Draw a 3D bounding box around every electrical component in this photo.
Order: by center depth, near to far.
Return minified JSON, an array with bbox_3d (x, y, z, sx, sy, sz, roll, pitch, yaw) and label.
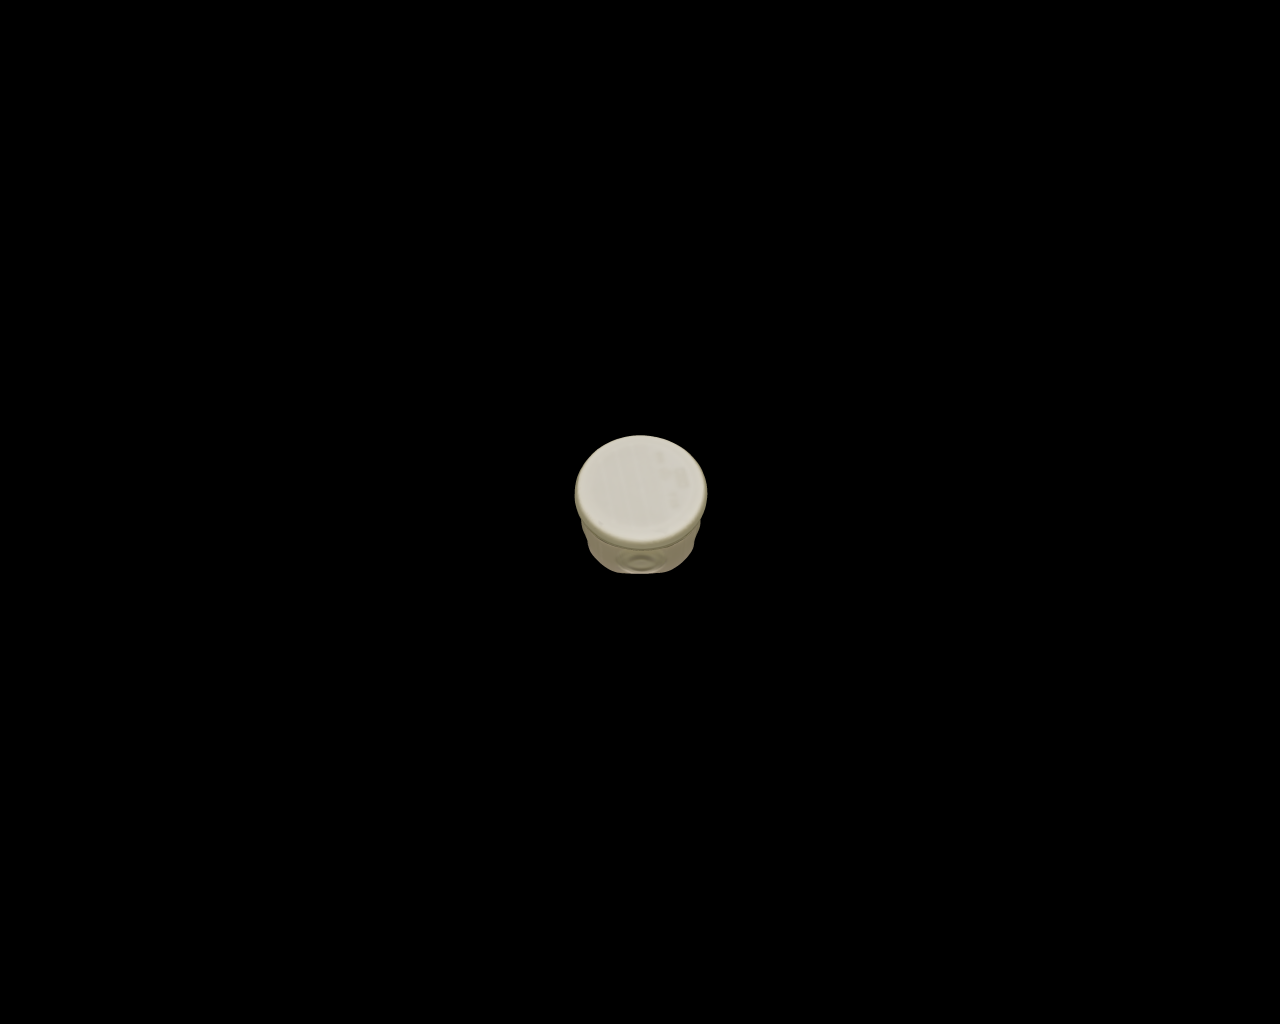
[{"bbox_3d":[0.001,-0.003,0.650,0.080,0.080,0.050,0,-32,0],"label":"electrical component"}]
